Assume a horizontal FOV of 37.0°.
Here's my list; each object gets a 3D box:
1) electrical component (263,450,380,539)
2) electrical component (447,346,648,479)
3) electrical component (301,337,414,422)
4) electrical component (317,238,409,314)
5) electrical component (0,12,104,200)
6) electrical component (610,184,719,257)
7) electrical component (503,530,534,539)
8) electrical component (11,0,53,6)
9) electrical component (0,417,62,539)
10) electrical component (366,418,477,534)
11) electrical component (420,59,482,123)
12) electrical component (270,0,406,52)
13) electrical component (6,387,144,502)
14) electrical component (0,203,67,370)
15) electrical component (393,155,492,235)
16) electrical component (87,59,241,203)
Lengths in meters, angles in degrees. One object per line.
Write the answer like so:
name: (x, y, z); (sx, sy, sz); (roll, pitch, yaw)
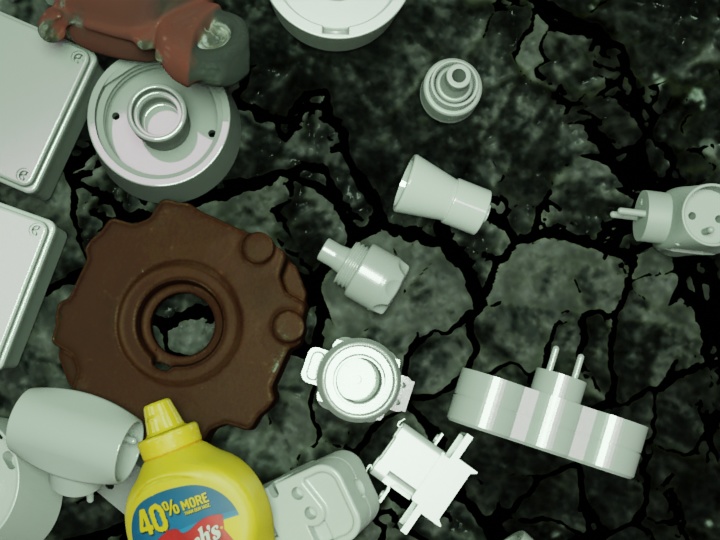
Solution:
electrical component: (-0.038, 0.164, 0.735); (0.095, 0.059, 0.053); (-27, 85, 17)
electrical component: (0.138, 0.092, 0.762); (0.138, 0.052, 0.073); (18, 84, -2)
electrical component: (-0.001, 0.077, 0.753); (0.078, 0.057, 0.058); (18, 84, -1)
electrical component: (0.000, 0.000, 0.767); (0.062, 0.043, 0.043); (30, 84, 1)
electrical component: (-0.252, -0.120, 0.758); (0.109, 0.056, 0.108); (23, 84, -1)
electrical component: (0.220, -0.036, 0.765); (0.079, 0.077, 0.043); (7, 85, -2)
electrical component: (0.086, 0.222, 0.723); (0.108, 0.108, 0.060); (-42, 82, -6)
electrical component: (-0.222, -0.218, 0.775); (0.077, 0.043, 0.079); (-36, 88, -5)
electrical component: (-0.262, 0.149, 0.738); (0.099, 0.064, 0.099); (-3, 75, 11)
electrical component: (0.042, 0.141, 0.758); (0.064, 0.042, 0.081); (36, 84, 2)
electrical component: (0.067, -0.131, 0.773); (0.043, 0.062, 0.043); (0, 85, -3)
electrical component: (-0.017, -0.211, 0.776); (0.108, 0.060, 0.108); (0, 85, -3)
electrical component: (-0.188, 0.123, 0.713); (0.077, 0.043, 0.079); (15, 124, 9)
electrical component: (-0.276, 0.002, 0.746); (0.109, 0.056, 0.108); (20, 84, -1)
electrical component: (0.062, -0.052, 0.777); (0.065, 0.044, 0.044); (21, 84, -6)
electrical component: (-0.140, -0.105, 0.761); (0.108, 0.060, 0.108); (0, 85, -3)
